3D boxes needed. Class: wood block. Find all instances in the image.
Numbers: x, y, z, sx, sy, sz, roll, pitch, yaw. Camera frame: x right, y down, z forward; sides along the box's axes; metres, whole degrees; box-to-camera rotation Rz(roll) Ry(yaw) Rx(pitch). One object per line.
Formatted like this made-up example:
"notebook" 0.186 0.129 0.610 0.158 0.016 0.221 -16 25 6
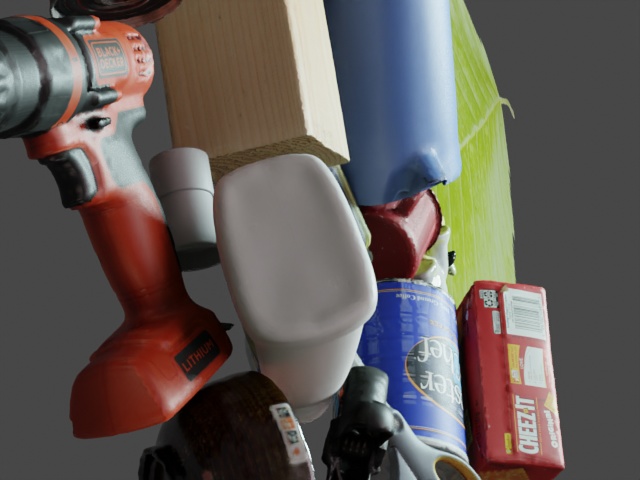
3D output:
"wood block" -0.050 -0.147 0.692 0.090 0.091 0.206 20 59 -70

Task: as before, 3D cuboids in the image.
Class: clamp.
"clamp" 0.023 0.115 0.621 0.171 0.039 0.120 -81 -171 -65

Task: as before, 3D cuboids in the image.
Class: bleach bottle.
"bleach bottle" -0.014 0.055 0.613 0.251 0.068 0.102 90 -17 -63

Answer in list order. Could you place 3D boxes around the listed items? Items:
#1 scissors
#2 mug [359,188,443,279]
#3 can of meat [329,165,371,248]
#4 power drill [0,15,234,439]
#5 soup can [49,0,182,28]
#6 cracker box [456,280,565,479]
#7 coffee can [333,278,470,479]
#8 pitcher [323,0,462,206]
"scissors" 0.043 0.144 0.719 0.201 0.016 0.096 46 56 -14
"mug" 0.059 -0.012 0.907 0.093 0.117 0.081 38 31 -4
"can of meat" -0.005 0.001 0.787 0.084 0.057 0.102 -77 149 -49
"power drill" -0.105 -0.010 0.485 0.184 0.057 0.187 -41 117 -70
"soup can" -0.113 -0.168 0.553 0.068 0.069 0.102 12 67 -70
"cracker box" 0.130 0.159 0.912 0.214 0.072 0.164 112 -16 -53
"coffee can" 0.060 0.115 0.831 0.102 0.103 0.140 55 28 -50
"pitcher" 0.034 -0.162 0.824 0.144 0.149 0.243 -59 148 -57
